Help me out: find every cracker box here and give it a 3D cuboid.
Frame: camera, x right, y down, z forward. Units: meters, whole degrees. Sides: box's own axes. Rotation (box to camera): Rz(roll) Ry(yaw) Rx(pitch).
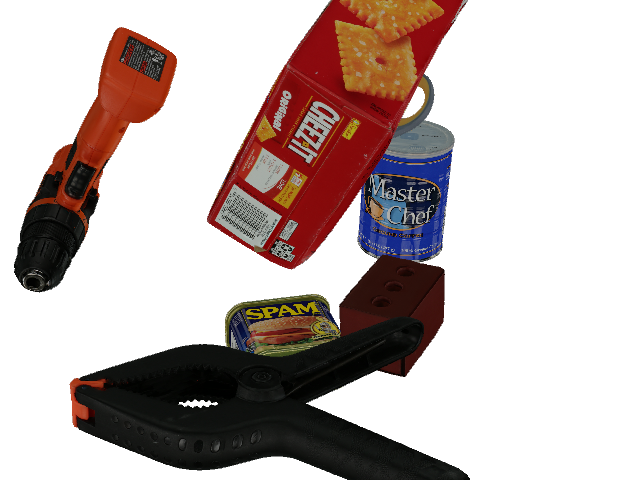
[{"bbox_3d":[0.027,-0.105,0.652,0.072,0.213,0.164,32,-36,-2],"label":"cracker box"}]

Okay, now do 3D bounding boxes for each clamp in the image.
[{"bbox_3d":[-0.027,0.084,0.584,0.210,0.036,0.164,4,25,2],"label":"clamp"}]

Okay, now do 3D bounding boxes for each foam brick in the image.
[{"bbox_3d":[0.054,0.054,0.788,0.053,0.051,0.078,12,34,24],"label":"foam brick"}]

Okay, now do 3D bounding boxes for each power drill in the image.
[{"bbox_3d":[-0.188,-0.067,0.871,0.057,0.188,0.184,27,32,-19],"label":"power drill"}]

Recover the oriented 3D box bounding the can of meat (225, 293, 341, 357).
[{"bbox_3d":[-0.029,0.096,0.970,0.102,0.057,0.084,-6,28,-15],"label":"can of meat"}]

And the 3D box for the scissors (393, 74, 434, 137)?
[{"bbox_3d":[0.045,-0.074,0.953,0.096,0.202,0.016,7,-8,18],"label":"scissors"}]

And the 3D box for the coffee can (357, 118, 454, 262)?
[{"bbox_3d":[0.098,-0.059,1.241,0.103,0.140,0.103,2,29,-1],"label":"coffee can"}]
